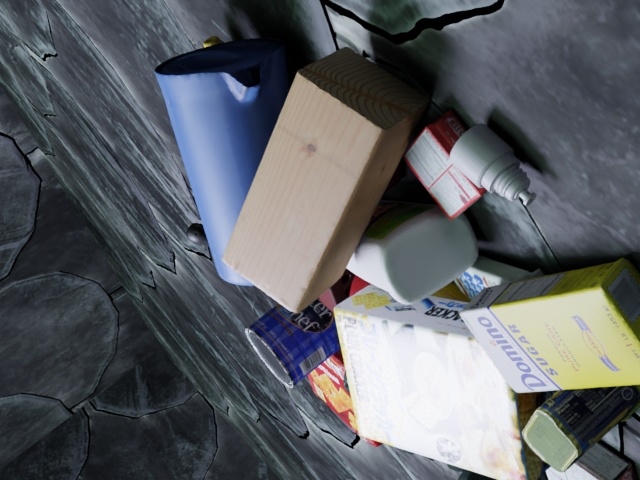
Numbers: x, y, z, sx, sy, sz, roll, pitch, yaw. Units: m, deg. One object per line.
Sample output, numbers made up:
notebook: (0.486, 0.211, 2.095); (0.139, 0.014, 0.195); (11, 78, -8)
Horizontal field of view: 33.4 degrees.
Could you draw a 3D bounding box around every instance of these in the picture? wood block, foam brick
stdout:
wood block: (0.001, -0.049, 0.930); (0.091, 0.090, 0.206); (35, 127, 14)
foam brick: (0.024, 0.052, 1.354); (0.051, 0.053, 0.078); (38, 159, 43)

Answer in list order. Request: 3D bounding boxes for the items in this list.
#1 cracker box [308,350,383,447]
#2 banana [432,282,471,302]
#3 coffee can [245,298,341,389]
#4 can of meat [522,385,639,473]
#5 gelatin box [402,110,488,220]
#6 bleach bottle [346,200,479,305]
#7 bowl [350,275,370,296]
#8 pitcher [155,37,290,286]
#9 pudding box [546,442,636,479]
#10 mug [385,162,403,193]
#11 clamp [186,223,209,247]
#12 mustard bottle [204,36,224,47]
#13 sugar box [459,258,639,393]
cracker box: (0.035, 0.190, 1.586); (0.164, 0.072, 0.213); (38, 158, 40)
banana: (0.162, 0.096, 1.088); (0.198, 0.037, 0.069); (42, 157, 24)
coffee can: (-0.016, 0.118, 1.447); (0.103, 0.140, 0.103); (47, 164, 18)
can of meat: (0.230, 0.153, 0.937); (0.057, 0.084, 0.102); (46, 163, 20)
gelatin box: (0.112, -0.063, 0.907); (0.073, 0.030, 0.089); (53, 164, 5)
bleach bottle: (0.053, -0.001, 1.070); (0.251, 0.102, 0.068); (16, 132, 66)
bowl: (0.084, 0.095, 1.275); (0.162, 0.055, 0.162); (48, 164, 18)
pitcher: (-0.083, -0.083, 1.115); (0.145, 0.149, 0.243); (-3, 114, 21)
pudding box: (0.272, 0.237, 1.082); (0.114, 0.039, 0.090); (31, 153, 49)
mug: (0.027, -0.072, 1.028); (0.093, 0.081, 0.117); (50, 164, 10)
clamp: (-0.073, 0.013, 1.414); (0.210, 0.036, 0.164); (20, -173, -6)
mustard bottle: (-0.083, -0.147, 1.218); (0.096, 0.058, 0.191); (40, 161, 57)
sugar box: (0.198, 0.074, 0.860); (0.093, 0.048, 0.177); (54, 148, -9)
